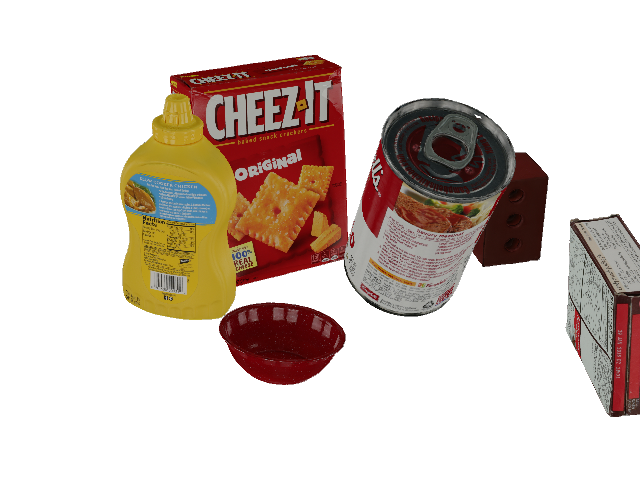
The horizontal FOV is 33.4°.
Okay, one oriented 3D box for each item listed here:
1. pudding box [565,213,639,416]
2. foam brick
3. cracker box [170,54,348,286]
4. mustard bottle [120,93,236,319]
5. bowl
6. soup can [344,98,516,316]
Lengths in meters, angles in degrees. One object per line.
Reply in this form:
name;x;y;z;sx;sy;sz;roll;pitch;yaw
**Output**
pudding box;0.191;0.046;0.692;0.039;0.090;0.113;-5;26;-2
foam brick;0.151;-0.027;0.876;0.053;0.078;0.051;-7;29;-9
cracker box;-0.057;-0.069;1.089;0.164;0.214;0.072;-13;24;-23
mustard bottle;-0.118;-0.029;0.888;0.096;0.192;0.058;10;29;12
bowl;-0.050;0.138;1.363;0.162;0.055;0.162;5;22;-2
soup can;0.054;-0.015;0.560;0.068;0.068;0.102;0;-38;-13
